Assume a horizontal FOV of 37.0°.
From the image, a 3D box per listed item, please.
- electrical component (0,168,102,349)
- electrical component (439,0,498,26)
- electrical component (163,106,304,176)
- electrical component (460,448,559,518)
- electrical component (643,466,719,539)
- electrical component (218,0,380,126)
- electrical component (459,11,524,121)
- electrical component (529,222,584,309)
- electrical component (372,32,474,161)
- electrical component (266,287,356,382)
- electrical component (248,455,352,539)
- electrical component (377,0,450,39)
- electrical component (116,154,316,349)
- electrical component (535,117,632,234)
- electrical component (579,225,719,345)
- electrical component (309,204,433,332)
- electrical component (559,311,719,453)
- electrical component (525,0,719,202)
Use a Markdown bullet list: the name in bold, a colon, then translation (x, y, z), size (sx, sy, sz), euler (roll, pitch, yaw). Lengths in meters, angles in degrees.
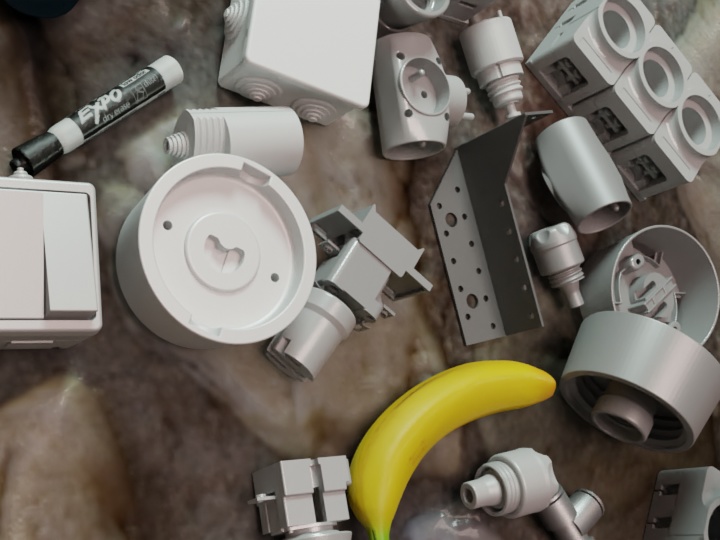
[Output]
- **electrical component**: translation (-0.172, -0.010, 0.559), size (0.062, 0.061, 0.096), euler (2, 77, -33)
- **electrical component**: translation (0.017, -0.253, 0.748), size (0.186, 0.060, 0.105), euler (10, 72, -31)
- **electrical component**: translation (-0.080, -0.076, 0.648), size (0.081, 0.043, 0.043), euler (-7, 82, -34)
- **electrical component**: translation (0.095, 0.142, 0.706), size (0.062, 0.043, 0.043), euler (-6, 81, -32)
- **electrical component**: translation (0.247, 0.194, 0.784), size (0.050, 0.056, 0.089), euler (33, 62, -22)
- **electrical component**: translation (-0.039, -0.149, 0.690), size (0.100, 0.048, 0.099), euler (17, 69, -29)
- **electrical component**: translation (0.101, -0.148, 0.788), size (0.040, 0.040, 0.078), euler (-15, 86, -35)
- **electrical component**: translation (0.148, -0.002, 0.784), size (0.035, 0.035, 0.061), euler (-21, 92, -35)
- **electrical component**: translation (0.047, -0.118, 0.742), size (0.079, 0.044, 0.077), euler (0, 77, -34)
- **electrical component**: translation (-0.031, 0.040, 0.653), size (0.040, 0.040, 0.046), euler (42, 64, -17)
- **electrical component**: translation (-0.031, 0.140, 0.622), size (0.066, 0.048, 0.055), euler (1, 69, -33)
- **electrical component**: translation (0.025, -0.179, 0.730), size (0.044, 0.065, 0.044), euler (9, 72, -32)
- **electrical component**: translation (-0.086, -0.006, 0.615), size (0.108, 0.060, 0.108), euler (9, 73, -31)
- **electrical component**: translation (0.173, -0.066, 0.808), size (0.079, 0.044, 0.077), euler (20, 43, -56)
- **electrical component**: translation (0.213, 0.021, 0.801), size (0.099, 0.064, 0.099), euler (13, 68, -34)
- **electrical component**: translation (0.000, 0.000, 0.682), size (0.081, 0.042, 0.063), euler (41, 60, -17)
- **electrical component**: translation (0.191, 0.085, 0.748), size (0.108, 0.108, 0.060), euler (41, 65, -18)
- **electrical component**: translation (0.217, -0.143, 0.850), size (0.150, 0.062, 0.089), euler (47, 57, -15)
